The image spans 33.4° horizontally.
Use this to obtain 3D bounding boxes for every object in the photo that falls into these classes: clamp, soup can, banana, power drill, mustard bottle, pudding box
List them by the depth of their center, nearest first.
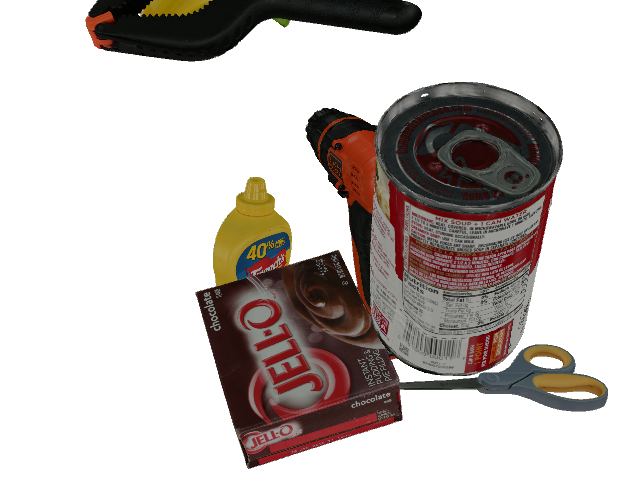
[{"bbox_3d":[0.054,-0.001,0.421,0.068,0.068,0.102,0,-43,1],"label":"soup can"},{"bbox_3d":[-0.014,0.064,0.598,0.090,0.039,0.113,-16,41,-8],"label":"pudding box"},{"bbox_3d":[-0.048,-0.167,0.699,0.210,0.164,0.036,-30,-17,-8],"label":"clamp"},{"bbox_3d":[0.032,-0.008,0.881,0.057,0.188,0.184,-11,23,-11],"label":"power drill"},{"bbox_3d":[-0.107,-0.224,1.003,0.197,0.070,0.037,-22,-28,-47],"label":"banana"},{"bbox_3d":[-0.073,0.023,1.146,0.096,0.192,0.058,-19,33,-41],"label":"mustard bottle"}]

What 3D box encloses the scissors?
[{"bbox_3d":[0.154,0.117,0.951,0.201,0.016,0.096,8,27,-4],"label":"scissors"}]
